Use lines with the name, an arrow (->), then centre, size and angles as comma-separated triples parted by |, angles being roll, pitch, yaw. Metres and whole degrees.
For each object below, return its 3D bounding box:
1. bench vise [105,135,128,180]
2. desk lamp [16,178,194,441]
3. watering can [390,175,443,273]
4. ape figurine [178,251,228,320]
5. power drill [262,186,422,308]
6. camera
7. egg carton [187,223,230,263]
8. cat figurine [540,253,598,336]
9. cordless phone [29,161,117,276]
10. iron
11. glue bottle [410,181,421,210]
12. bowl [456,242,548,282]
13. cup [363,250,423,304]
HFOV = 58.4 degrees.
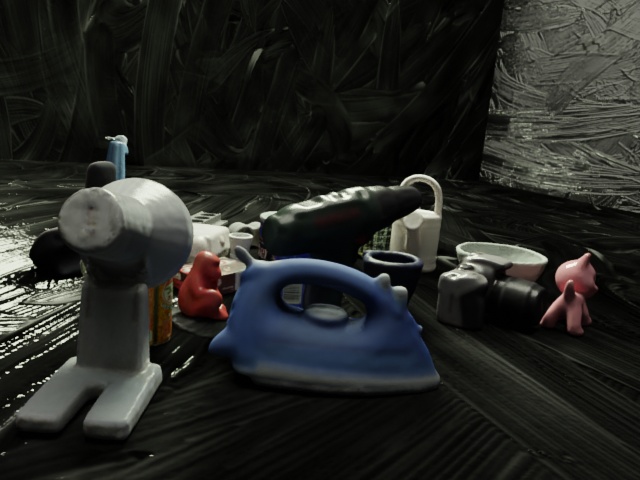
bench vise -> -0.396, -0.094, 1.135 | 0.122, 0.220, 0.206 | -1, 13, -24
desk lamp -> -0.200, 0.048, 0.563 | 0.118, 0.213, 0.203 | 4, 12, -3
watering can -> 0.201, -0.036, 1.177 | 0.101, 0.194, 0.172 | 3, 12, -8
ape figurine -> -0.162, 0.061, 0.811 | 0.076, 0.092, 0.078 | 6, 12, 5
power drill -> 0.031, 0.030, 0.755 | 0.230, 0.208, 0.075 | -2, 14, -32
camera -> 0.270, 0.080, 0.884 | 0.136, 0.101, 0.144 | 14, 15, 38
egg carton -> -0.229, 0.012, 1.069 | 0.107, 0.069, 0.150 | 7, 12, 9
cat figurine -> 0.402, 0.078, 0.910 | 0.067, 0.118, 0.128 | 12, 14, 31
cordless phone -> -0.404, -0.040, 0.962 | 0.093, 0.185, 0.148 | 13, 14, 32
iron -> 0.013, 0.086, 0.645 | 0.258, 0.141, 0.118 | 6, 12, 2
glue bottle -> 0.209, -0.057, 1.331 | 0.077, 0.173, 0.037 | 14, 15, 37
bowl -> 0.338, 0.057, 1.083 | 0.167, 0.075, 0.167 | 5, 12, -1
cup -> 0.100, 0.068, 0.883 | 0.092, 0.095, 0.117 | -3, 14, -32
